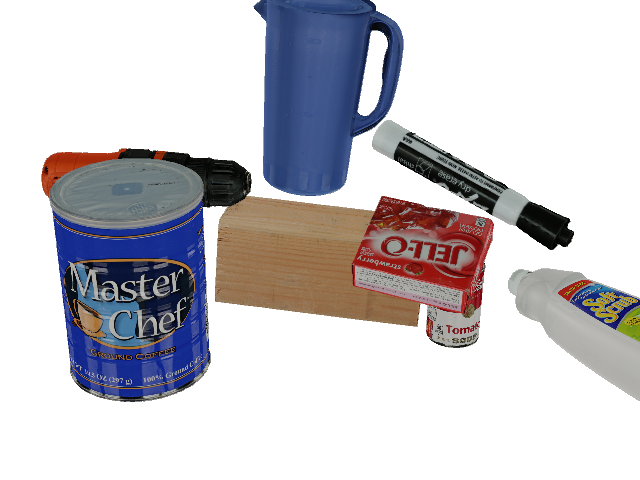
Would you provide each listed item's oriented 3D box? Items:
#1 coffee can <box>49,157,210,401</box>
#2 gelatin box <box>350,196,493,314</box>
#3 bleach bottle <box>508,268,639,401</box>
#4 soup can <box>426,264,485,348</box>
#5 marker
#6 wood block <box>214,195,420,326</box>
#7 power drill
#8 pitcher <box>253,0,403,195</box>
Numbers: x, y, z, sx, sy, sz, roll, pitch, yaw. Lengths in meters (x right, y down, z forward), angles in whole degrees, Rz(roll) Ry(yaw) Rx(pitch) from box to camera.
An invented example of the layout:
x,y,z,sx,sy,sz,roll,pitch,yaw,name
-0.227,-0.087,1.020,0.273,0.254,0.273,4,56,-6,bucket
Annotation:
x,y,z,sx,sy,sz,roll,pitch,yaw,name
-0.130,0.026,0.747,0.103,0.140,0.103,0,27,0,coffee can
0.076,0.009,0.787,0.089,0.073,0.030,13,-40,15,gelatin box
0.268,0.083,1.038,0.102,0.068,0.251,-17,25,-26,bleach bottle
0.168,0.074,1.336,0.068,0.102,0.068,1,23,-1,soup can
0.082,-0.030,0.575,0.121,0.020,0.020,32,12,21,marker
0.003,0.019,1.090,0.206,0.091,0.090,7,22,5,wood block
-0.151,0.007,0.964,0.184,0.188,0.057,3,26,7,power drill
0.001,-0.181,1.318,0.144,0.243,0.149,-9,29,-28,pitcher
